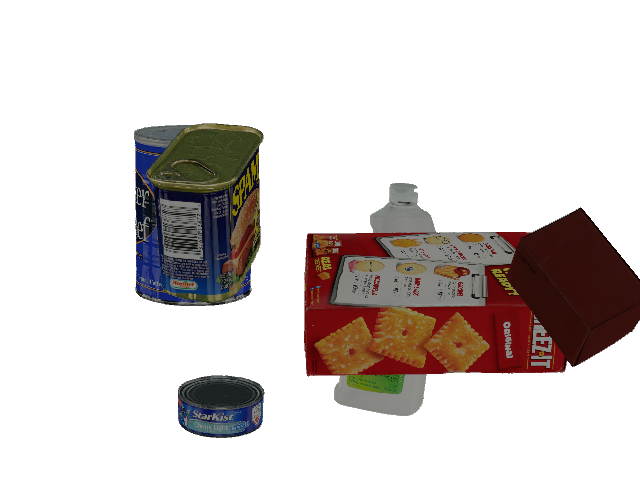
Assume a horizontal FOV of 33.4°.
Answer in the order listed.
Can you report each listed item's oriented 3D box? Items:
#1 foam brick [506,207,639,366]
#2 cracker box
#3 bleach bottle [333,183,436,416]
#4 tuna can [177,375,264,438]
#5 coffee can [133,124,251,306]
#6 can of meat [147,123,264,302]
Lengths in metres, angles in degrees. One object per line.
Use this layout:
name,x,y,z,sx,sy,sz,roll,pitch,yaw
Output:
foam brick,0.166,0.030,0.689,0.051,0.078,0.053,-25,-28,-16
cracker box,0.093,0.053,0.929,0.213,0.072,0.164,0,22,0
bleach bottle,0.074,0.061,1.172,0.103,0.251,0.068,8,15,19
tuna can,-0.099,0.165,1.060,0.086,0.034,0.086,2,13,-1
coffee can,-0.110,-0.024,0.925,0.103,0.140,0.103,2,13,-1
can of meat,-0.072,-0.019,0.697,0.057,0.084,0.102,5,27,9
